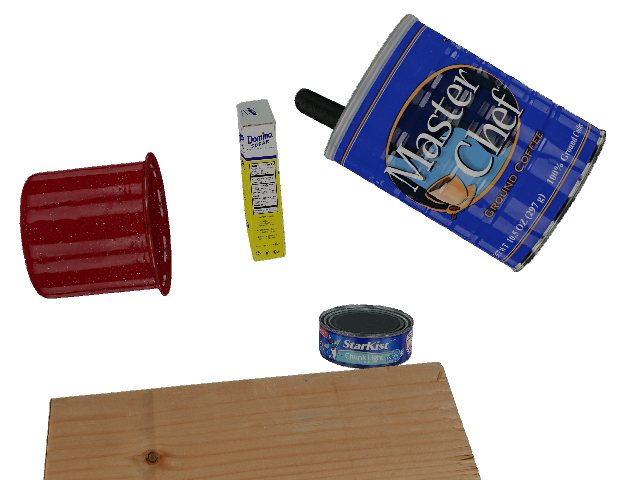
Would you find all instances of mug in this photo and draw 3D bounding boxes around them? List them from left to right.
[{"bbox_3d":[-0.143,-0.006,0.698,0.081,0.093,0.117,-6,-1,-1],"label":"mug"}]

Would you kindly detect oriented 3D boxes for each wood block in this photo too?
[{"bbox_3d":[-0.031,0.131,0.550,0.206,0.090,0.091,-4,38,-7],"label":"wood block"}]

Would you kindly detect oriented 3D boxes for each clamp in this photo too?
[{"bbox_3d":[0.048,-0.108,1.065,0.120,0.039,0.171,-8,40,-16],"label":"clamp"}]

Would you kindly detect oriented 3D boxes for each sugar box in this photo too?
[{"bbox_3d":[-0.073,-0.073,1.297,0.048,0.176,0.093,-9,25,-6],"label":"sugar box"}]

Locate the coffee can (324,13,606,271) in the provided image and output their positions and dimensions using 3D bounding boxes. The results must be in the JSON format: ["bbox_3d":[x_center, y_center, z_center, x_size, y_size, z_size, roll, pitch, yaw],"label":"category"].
[{"bbox_3d":[0.088,-0.060,0.660,0.140,0.103,0.103,31,2,3],"label":"coffee can"}]

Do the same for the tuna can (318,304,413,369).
[{"bbox_3d":[0.041,0.087,0.966,0.086,0.034,0.086,1,14,0],"label":"tuna can"}]
